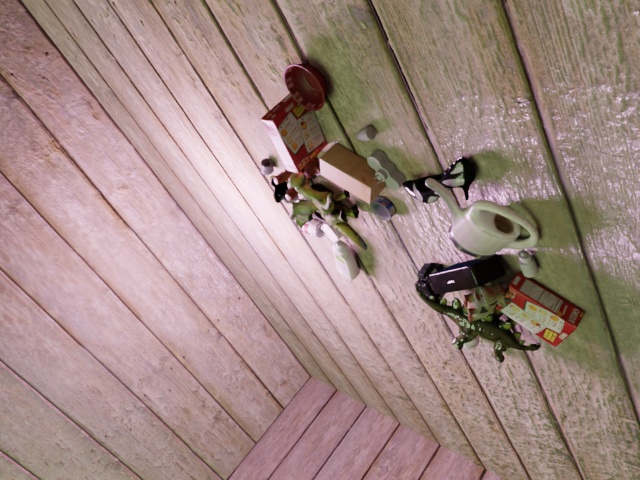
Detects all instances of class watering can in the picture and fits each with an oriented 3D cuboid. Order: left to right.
[{"bbox_3d":[0.422,-0.053,1.426,0.348,0.106,0.220,26,-27,1],"label":"watering can"}]

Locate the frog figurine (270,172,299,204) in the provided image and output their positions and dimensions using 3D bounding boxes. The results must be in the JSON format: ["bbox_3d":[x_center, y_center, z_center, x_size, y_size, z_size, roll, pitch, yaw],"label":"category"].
[{"bbox_3d":[-0.133,-0.210,2.105,0.122,0.138,0.159,-36,-9,12],"label":"frog figurine"}]

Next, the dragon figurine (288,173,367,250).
[{"bbox_3d":[0.006,-0.096,1.914,0.242,0.402,0.125,-5,37,29],"label":"dragon figurine"}]
